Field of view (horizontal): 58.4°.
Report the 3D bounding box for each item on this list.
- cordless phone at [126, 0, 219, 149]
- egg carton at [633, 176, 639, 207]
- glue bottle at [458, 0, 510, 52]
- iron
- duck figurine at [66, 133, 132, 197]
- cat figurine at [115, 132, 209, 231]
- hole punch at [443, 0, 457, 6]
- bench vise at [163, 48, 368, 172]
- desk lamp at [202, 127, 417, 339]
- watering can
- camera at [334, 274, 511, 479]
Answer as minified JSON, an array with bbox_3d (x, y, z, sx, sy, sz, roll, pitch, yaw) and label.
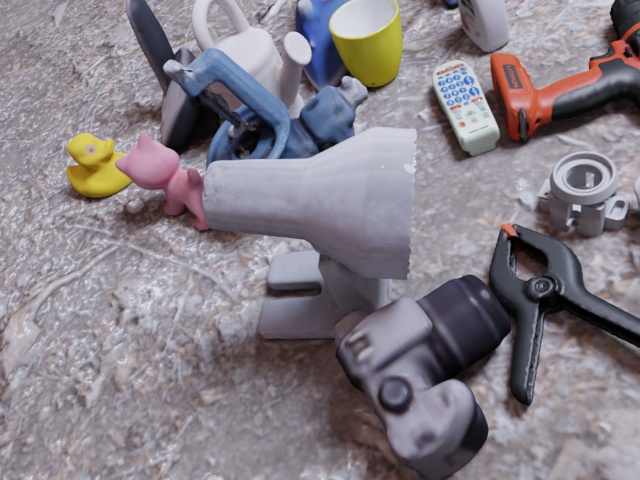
[{"bbox_3d":[-0.219,-0.231,0.789,0.094,0.185,0.147,-22,50,8],"label":"cordless phone"},{"bbox_3d":[0.349,-0.032,0.470,0.150,0.070,0.107,-16,51,12],"label":"egg carton"},{"bbox_3d":[0.185,-0.312,0.679,0.037,0.174,0.078,-29,49,2],"label":"glue bottle"},{"bbox_3d":[0.001,-0.340,0.801,0.118,0.142,0.258,-7,54,19],"label":"iron"},{"bbox_3d":[-0.322,-0.113,0.813,0.104,0.086,0.077,-13,52,15],"label":"duck figurine"},{"bbox_3d":[-0.186,-0.081,0.709,0.127,0.118,0.067,19,65,33],"label":"cat figurine"},{"bbox_3d":[0.202,-0.397,0.788,0.101,0.091,0.108,-20,50,9],"label":"hole punch"},{"bbox_3d":[-0.060,-0.141,0.630,0.207,0.220,0.121,-41,50,-9],"label":"bench vise"},{"bbox_3d":[0.005,0.002,0.501,0.202,0.214,0.118,-7,54,20],"label":"desk lamp"},{"bbox_3d":[-0.092,-0.224,0.722,0.172,0.195,0.101,-15,51,13],"label":"watering can"},{"bbox_3d":[0.093,0.094,0.469,0.137,0.101,0.142,-33,49,-2],"label":"camera"}]
